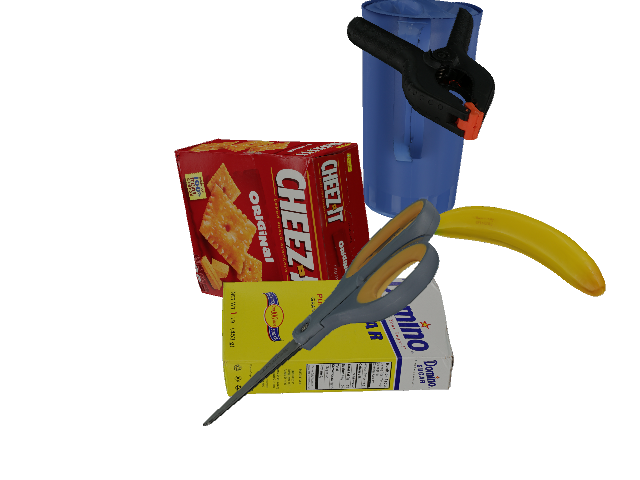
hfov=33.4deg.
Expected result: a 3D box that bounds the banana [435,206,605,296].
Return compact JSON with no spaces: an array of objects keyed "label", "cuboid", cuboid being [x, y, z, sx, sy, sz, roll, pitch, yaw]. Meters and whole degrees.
[{"label":"banana","cuboid":[0.192,0.003,1.048,0.198,0.069,0.037,16,-29,27]}]

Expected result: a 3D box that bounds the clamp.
[{"label":"clamp","cuboid":[0.092,-0.151,0.930,0.120,0.039,0.171,-7,43,-5]}]

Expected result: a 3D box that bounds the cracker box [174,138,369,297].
[{"label":"cracker box","cuboid":[-0.050,-0.016,1.085,0.071,0.164,0.214,-21,19,-40]}]

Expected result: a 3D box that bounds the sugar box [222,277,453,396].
[{"label":"sugar box","cuboid":[0.011,0.074,0.845,0.176,0.048,0.093,-4,41,-2]}]

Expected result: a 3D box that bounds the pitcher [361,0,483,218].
[{"label":"pitcher","cuboid":[0.105,-0.147,1.207,0.149,0.243,0.145,-12,25,-31]}]

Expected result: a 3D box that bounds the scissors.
[{"label":"scissors","cuboid":[0.003,0.056,0.638,0.016,0.202,0.096,42,3,-18]}]
